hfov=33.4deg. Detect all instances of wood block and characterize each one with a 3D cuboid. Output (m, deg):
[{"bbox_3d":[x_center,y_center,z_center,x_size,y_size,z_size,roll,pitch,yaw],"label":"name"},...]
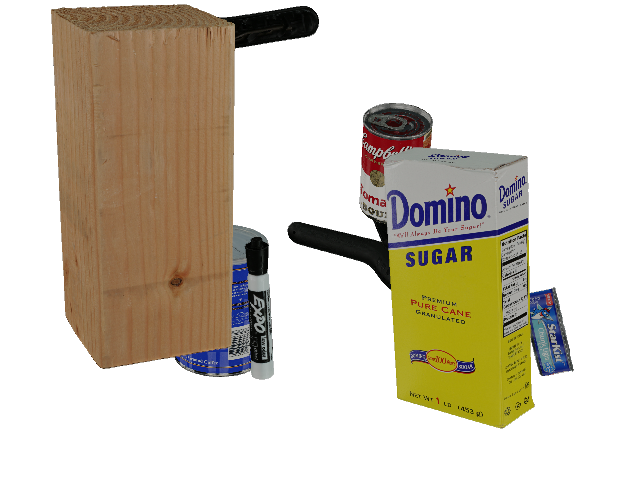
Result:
[{"bbox_3d":[-0.110,-0.037,0.667,0.090,0.206,0.090,-7,23,-25],"label":"wood block"}]

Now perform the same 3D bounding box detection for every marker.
[{"bbox_3d":[-0.049,0.054,0.856,0.020,0.121,0.020,-1,22,0],"label":"marker"}]

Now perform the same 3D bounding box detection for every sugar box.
[{"bbox_3d":[0.092,0.029,0.716,0.094,0.176,0.048,9,22,42],"label":"sugar box"}]

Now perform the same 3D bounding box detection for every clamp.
[{"bbox_3d":[0.074,0.015,1.246,0.164,0.036,0.210,-23,52,-40],"label":"clamp"},{"bbox_3d":[-0.087,-0.170,0.885,0.120,0.039,0.172,-18,22,-35],"label":"clamp"}]

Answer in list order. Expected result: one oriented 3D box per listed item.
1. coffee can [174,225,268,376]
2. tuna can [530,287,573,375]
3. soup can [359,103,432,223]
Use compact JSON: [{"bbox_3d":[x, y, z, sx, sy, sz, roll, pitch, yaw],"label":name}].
[{"bbox_3d":[-0.111,0.065,1.182,0.103,0.140,0.103,2,22,-1],"label":"coffee can"},{"bbox_3d":[0.229,0.092,1.074,0.034,0.086,0.086,-13,-3,12],"label":"tuna can"},{"bbox_3d":[0.073,-0.076,1.059,0.068,0.102,0.068,1,36,-1],"label":"soup can"}]
